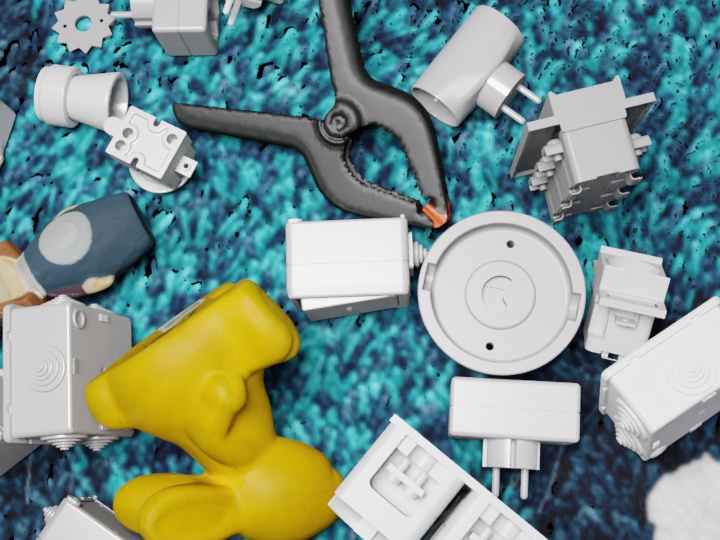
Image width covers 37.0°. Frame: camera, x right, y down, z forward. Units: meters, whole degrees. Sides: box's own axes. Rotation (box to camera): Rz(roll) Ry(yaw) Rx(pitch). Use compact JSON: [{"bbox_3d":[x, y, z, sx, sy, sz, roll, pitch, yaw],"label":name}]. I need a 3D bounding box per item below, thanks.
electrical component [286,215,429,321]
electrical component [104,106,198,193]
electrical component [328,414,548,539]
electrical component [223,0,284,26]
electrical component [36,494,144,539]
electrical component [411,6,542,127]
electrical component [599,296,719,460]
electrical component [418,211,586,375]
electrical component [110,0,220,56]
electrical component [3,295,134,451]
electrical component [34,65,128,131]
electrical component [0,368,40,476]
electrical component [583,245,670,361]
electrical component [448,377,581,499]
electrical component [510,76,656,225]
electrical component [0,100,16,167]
[{"bbox_3d":[0.000,0.000,0.732,0.096,0.061,0.061,-2,79,3],"label":"electrical component"},{"bbox_3d":[-0.144,-0.082,0.761,0.066,0.055,0.048,26,81,8],"label":"electrical component"},{"bbox_3d":[0.045,0.148,0.636,0.105,0.186,0.060,39,83,10],"label":"electrical component"},{"bbox_3d":[-0.083,-0.213,0.769,0.047,0.083,0.075,16,80,7],"label":"electrical component"},{"bbox_3d":[-0.174,0.191,0.705,0.096,0.061,0.061,32,82,9],"label":"electrical component"},{"bbox_3d":[0.091,-0.134,0.762,0.079,0.043,0.077,37,83,10],"label":"electrical component"},{"bbox_3d":[0.203,0.073,0.686,0.100,0.099,0.048,-33,66,-3],"label":"electrical component"},{"bbox_3d":[0.093,0.020,0.723,0.108,0.060,0.108,-1,79,3],"label":"electrical component"},{"bbox_3d":[-0.145,-0.196,0.788,0.077,0.047,0.065,0,79,4],"label":"electrical component"},{"bbox_3d":[-0.190,0.069,0.712,0.048,0.100,0.099,-7,78,15],"label":"electrical component"},{"bbox_3d":[-0.201,-0.124,0.779,0.055,0.045,0.045,8,79,6],"label":"electrical component"},{"bbox_3d":[-0.262,0.104,0.710,0.061,0.096,0.061,-38,79,0],"label":"electrical component"},{"bbox_3d":[0.174,0.023,0.711,0.042,0.081,0.063,12,109,6],"label":"electrical component"},{"bbox_3d":[0.100,0.112,0.710,0.083,0.047,0.075,3,79,4],"label":"electrical component"},{"bbox_3d":[0.146,-0.074,0.707,0.079,0.121,0.063,-14,81,1],"label":"electrical component"},{"bbox_3d":[-0.307,-0.092,0.777,0.100,0.048,0.099,14,80,6],"label":"electrical component"}]
